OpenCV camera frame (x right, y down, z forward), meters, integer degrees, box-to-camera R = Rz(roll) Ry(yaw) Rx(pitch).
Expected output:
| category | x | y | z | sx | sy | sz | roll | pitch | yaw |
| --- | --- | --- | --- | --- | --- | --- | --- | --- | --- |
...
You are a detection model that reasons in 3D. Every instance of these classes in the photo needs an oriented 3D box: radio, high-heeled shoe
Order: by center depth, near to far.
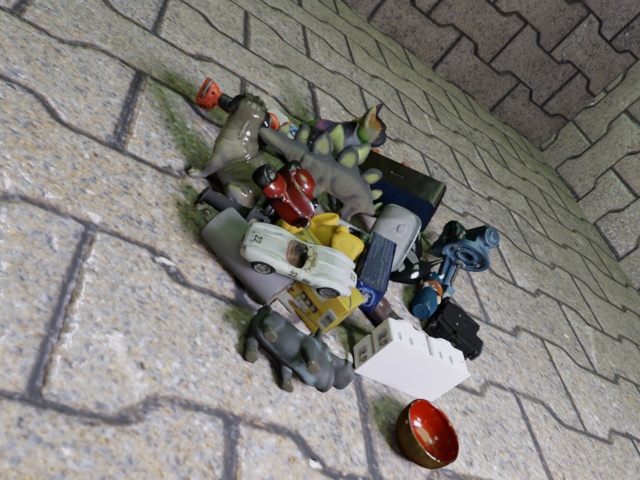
| category | x | y | z | sx | sy | sz | roll | pitch | yaw |
| --- | --- | --- | --- | --- | --- | --- | --- | --- | --- |
| radio | 0.178 | -0.119 | 1.297 | 0.230 | 0.131 | 0.073 | 29 | 63 | 16 |
| high-heeled shoe | 0.194 | 0.024 | 1.321 | 0.145 | 0.086 | 0.249 | -16 | 33 | -16 |

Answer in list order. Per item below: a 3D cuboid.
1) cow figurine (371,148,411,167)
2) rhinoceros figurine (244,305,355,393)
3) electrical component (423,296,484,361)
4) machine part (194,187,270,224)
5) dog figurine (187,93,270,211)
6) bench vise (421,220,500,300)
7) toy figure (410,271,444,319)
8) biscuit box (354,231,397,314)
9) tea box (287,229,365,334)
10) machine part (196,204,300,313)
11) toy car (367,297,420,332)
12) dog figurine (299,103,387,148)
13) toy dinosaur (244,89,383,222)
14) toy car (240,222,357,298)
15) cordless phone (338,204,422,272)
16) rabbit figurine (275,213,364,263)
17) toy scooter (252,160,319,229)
| category | x | y | z | sx | sy | sz | roll | pitch | yaw |
| --- | --- | --- | --- | --- | --- | --- | --- | --- | --- |
| cow figurine | 0.199 | -0.157 | 1.486 | 0.195 | 0.127 | 0.085 | 26 | 32 | -1 |
| rhinoceros figurine | -0.031 | 0.180 | 0.847 | 0.190 | 0.073 | 0.112 | 35 | 21 | -10 |
| electrical component | 0.306 | 0.206 | 1.207 | 0.134 | 0.058 | 0.115 | 43 | 33 | 1 |
| machine part | -0.159 | -0.050 | 0.976 | 0.139 | 0.084 | 0.039 | 30 | 51 | -2 |
| dog figurine | -0.135 | -0.158 | 1.016 | 0.172 | 0.190 | 0.121 | 40 | 31 | -8 |
| bench vise | 0.332 | 0.052 | 1.344 | 0.128 | 0.224 | 0.240 | 45 | 60 | -30 |
| toy figure | 0.247 | 0.123 | 1.237 | 0.064 | 0.057 | 0.154 | 23 | 33 | 11 |
| biscuit box | 0.104 | 0.060 | 1.072 | 0.063 | 0.059 | 0.203 | 29 | 30 | -1 |
| tea box | -0.014 | 0.076 | 0.960 | 0.170 | 0.098 | 0.068 | 53 | 33 | 12 |
| machine part | -0.121 | 0.029 | 0.914 | 0.243 | 0.079 | 0.079 | 46 | 31 | 7 |
| toy car | 0.129 | 0.149 | 1.081 | 0.202 | 0.053 | 0.089 | 51 | 34 | 11 |
| dog figurine | 0.062 | -0.277 | 1.360 | 0.191 | 0.219 | 0.108 | 47 | 28 | 4 |
| toy dinosaur | 0.005 | -0.152 | 1.163 | 0.471 | 0.198 | 0.105 | 25 | 32 | -30 |
| toy car | -0.031 | 0.034 | 0.870 | 0.202 | 0.056 | 0.073 | 21 | 52 | -13 |
| cordless phone | 0.119 | -0.026 | 1.196 | 0.184 | 0.146 | 0.089 | 27 | 4 | -17 |
| rabbit figurine | -0.002 | -0.003 | 1.061 | 0.173 | 0.121 | 0.162 | 26 | 28 | 7 |
| toy scooter | -0.047 | -0.082 | 1.011 | 0.135 | 0.075 | 0.184 | 51 | 21 | 6 |
